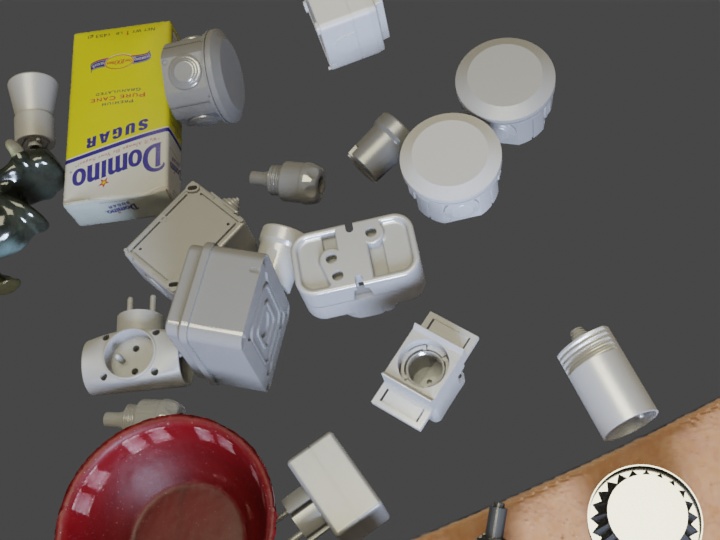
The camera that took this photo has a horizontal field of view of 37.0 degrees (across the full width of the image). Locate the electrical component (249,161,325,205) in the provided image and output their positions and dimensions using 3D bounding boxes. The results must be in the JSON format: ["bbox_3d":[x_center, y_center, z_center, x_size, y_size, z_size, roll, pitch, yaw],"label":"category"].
[{"bbox_3d":[-0.061,-0.073,0.890,0.061,0.035,0.035,7,66,15],"label":"electrical component"}]

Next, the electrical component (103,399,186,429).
[{"bbox_3d":[-0.165,0.115,0.819,0.061,0.035,0.035,1,65,13],"label":"electrical component"}]

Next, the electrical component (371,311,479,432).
[{"bbox_3d":[0.049,0.077,0.783,0.042,0.063,0.081,28,73,22],"label":"electrical component"}]

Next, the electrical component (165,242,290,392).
[{"bbox_3d":[-0.096,0.037,0.801,0.057,0.113,0.078,9,67,10],"label":"electrical component"}]

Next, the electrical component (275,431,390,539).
[{"bbox_3d":[-0.030,0.167,0.764,0.077,0.047,0.065,-35,64,-7],"label":"electrical component"}]

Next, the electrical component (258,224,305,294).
[{"bbox_3d":[-0.065,-0.008,0.858,0.040,0.040,0.046,13,74,15],"label":"electrical component"}]

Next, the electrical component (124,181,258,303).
[{"bbox_3d":[-0.128,-0.019,0.861,0.062,0.061,0.096,37,76,23],"label":"electrical component"}]

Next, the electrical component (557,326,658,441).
[{"bbox_3d":[0.175,0.077,0.774,0.043,0.043,0.081,-25,63,-2],"label":"electrical component"}]

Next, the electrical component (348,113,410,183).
[{"bbox_3d":[0.018,-0.100,0.887,0.046,0.040,0.040,-45,66,-6],"label":"electrical component"}]

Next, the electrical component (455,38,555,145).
[{"bbox_3d":[0.120,-0.146,0.884,0.080,0.051,0.080,-4,65,8],"label":"electrical component"}]

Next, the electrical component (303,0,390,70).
[{"bbox_3d":[-0.017,-0.237,0.944,0.061,0.061,0.096,-20,63,0],"label":"electrical component"}]

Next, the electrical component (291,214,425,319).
[{"bbox_3d":[0.000,0.000,0.831,0.095,0.059,0.053,-13,64,4],"label":"electrical component"}]

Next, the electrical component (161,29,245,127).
[{"bbox_3d":[-0.133,-0.162,0.920,0.051,0.080,0.080,-9,64,12],"label":"electrical component"}]

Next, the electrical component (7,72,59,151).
[{"bbox_3d":[-0.290,-0.137,0.957,0.044,0.044,0.065,-11,68,5],"label":"electrical component"}]

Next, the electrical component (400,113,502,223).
[{"bbox_3d":[0.074,-0.081,0.861,0.080,0.051,0.080,-4,64,8],"label":"electrical component"}]

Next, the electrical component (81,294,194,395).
[{"bbox_3d":[-0.173,0.056,0.842,0.077,0.044,0.079,-6,64,7],"label":"electrical component"}]
